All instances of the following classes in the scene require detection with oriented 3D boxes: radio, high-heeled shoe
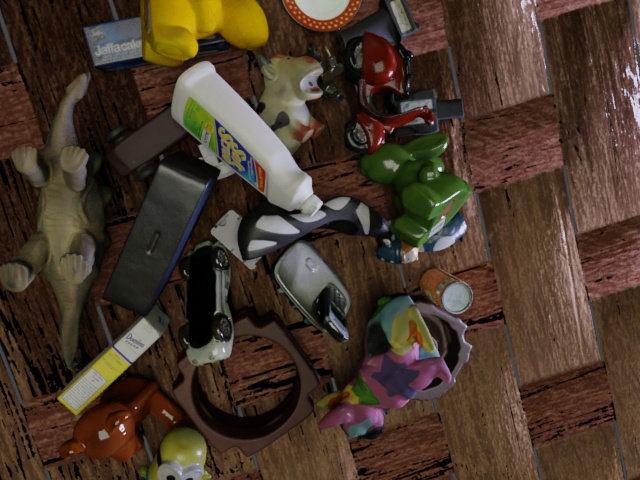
[{"bbox_3d":[-0.228,-0.015,0.788,0.073,0.131,0.229,27,107,-10],"label":"radio"},{"bbox_3d":[-0.002,-0.003,0.837,0.248,0.086,0.145,21,79,-19],"label":"high-heeled shoe"}]

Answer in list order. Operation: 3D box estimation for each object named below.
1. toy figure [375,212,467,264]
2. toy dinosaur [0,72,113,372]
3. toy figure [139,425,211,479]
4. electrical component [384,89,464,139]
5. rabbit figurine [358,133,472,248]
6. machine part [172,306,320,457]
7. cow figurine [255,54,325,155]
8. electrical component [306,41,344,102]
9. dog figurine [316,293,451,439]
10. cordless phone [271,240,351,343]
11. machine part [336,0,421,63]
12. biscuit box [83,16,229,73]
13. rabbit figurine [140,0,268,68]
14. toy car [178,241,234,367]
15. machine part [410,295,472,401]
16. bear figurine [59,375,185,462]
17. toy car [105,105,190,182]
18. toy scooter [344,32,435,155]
[{"bbox_3d":[0.167,0.000,0.894,0.154,0.058,0.064,-26,120,-5],"label":"toy figure"},{"bbox_3d":[-0.352,0.003,0.759,0.105,0.199,0.470,11,103,-7],"label":"toy dinosaur"},{"bbox_3d":[-0.238,0.366,0.854,0.082,0.089,0.180,-3,141,-36],"label":"toy figure"},{"bbox_3d":[0.168,-0.208,0.876,0.119,0.048,0.074,-11,98,-6],"label":"electrical component"},{"bbox_3d":[0.145,-0.104,0.846,0.159,0.121,0.170,-40,66,-19],"label":"rabbit figurine"},{"bbox_3d":[-0.119,0.226,0.875,0.201,0.087,0.201,-34,99,-1],"label":"machine part"},{"bbox_3d":[-0.061,-0.190,0.805,0.127,0.085,0.195,42,122,2],"label":"cow figurine"},{"bbox_3d":[0.002,-0.261,0.828,0.045,0.102,0.078,-42,126,0],"label":"electrical component"},{"bbox_3d":[0.081,0.204,0.833,0.219,0.108,0.191,-29,102,1],"label":"dog figurine"},{"bbox_3d":[-0.012,0.085,0.821,0.089,0.184,0.146,-38,100,3],"label":"cordless phone"},{"bbox_3d":[0.088,-0.335,0.857,0.139,0.039,0.084,-32,108,-4],"label":"machine part"},{"bbox_3d":[-0.242,-0.302,0.806,0.203,0.059,0.062,-13,98,-5],"label":"biscuit box"},{"bbox_3d":[-0.157,-0.314,0.744,0.173,0.122,0.162,0,86,-21],"label":"rabbit figurine"},{"bbox_3d":[-0.173,0.091,0.821,0.074,0.056,0.202,-18,57,16],"label":"toy car"},{"bbox_3d":[0.166,0.184,0.920,0.179,0.056,0.179,-1,99,-7],"label":"machine part"},{"bbox_3d":[-0.290,0.281,0.804,0.120,0.196,0.132,-34,101,-5],"label":"bear figurine"},{"bbox_3d":[-0.234,-0.172,0.827,0.202,0.053,0.089,-39,106,-5],"label":"toy car"},{"bbox_3d":[0.104,-0.221,0.810,0.135,0.075,0.183,0,92,7],"label":"toy scooter"}]
